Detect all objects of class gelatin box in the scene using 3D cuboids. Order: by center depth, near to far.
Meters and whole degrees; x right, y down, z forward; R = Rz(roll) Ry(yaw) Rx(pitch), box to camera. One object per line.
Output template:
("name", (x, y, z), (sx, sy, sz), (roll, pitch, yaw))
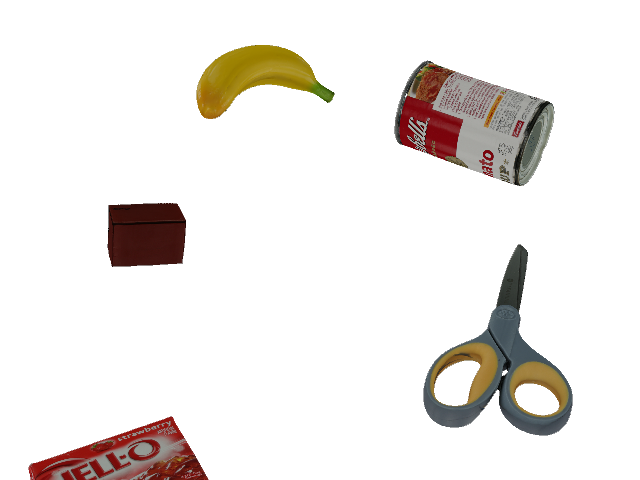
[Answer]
("gelatin box", (-0.112, 0.141, 0.598), (0.089, 0.030, 0.073), (-16, 28, -20))

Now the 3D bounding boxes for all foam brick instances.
("foam brick", (-0.187, -0.007, 1.146), (0.078, 0.051, 0.053), (-2, 24, -16))

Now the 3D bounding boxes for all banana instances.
("banana", (-0.059, -0.150, 0.979), (0.070, 0.037, 0.197), (41, 32, 20))

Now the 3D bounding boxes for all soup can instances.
("soup can", (0.117, -0.089, 0.808), (0.102, 0.068, 0.068), (23, 9, 22))

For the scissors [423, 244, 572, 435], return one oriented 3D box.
("scissors", (0.134, 0.062, 0.686), (0.096, 0.016, 0.201), (20, 36, 25))
